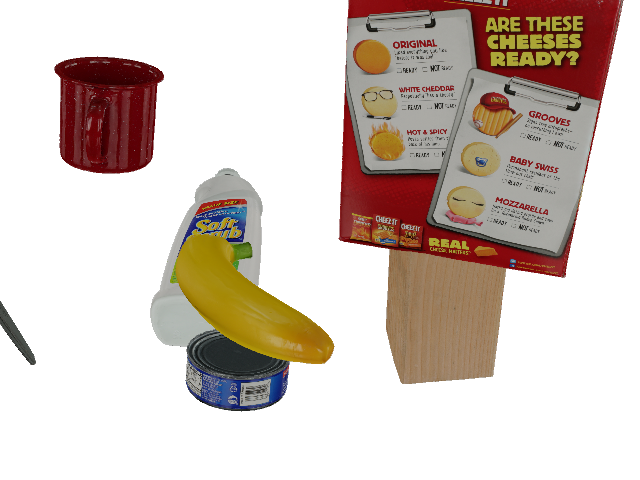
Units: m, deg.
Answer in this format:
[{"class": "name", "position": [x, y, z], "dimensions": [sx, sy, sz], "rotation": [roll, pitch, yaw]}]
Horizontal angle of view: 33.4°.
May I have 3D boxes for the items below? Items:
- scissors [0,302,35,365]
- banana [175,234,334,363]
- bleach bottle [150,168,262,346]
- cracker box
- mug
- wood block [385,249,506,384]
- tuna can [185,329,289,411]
[{"class": "scissors", "position": [-0.338, 0.027, 1.072], "dimensions": [0.016, 0.201, 0.096], "rotation": [-26, 27, 22]}, {"class": "banana", "position": [-0.053, 0.030, 0.687], "dimensions": [0.069, 0.037, 0.198], "rotation": [-7, 22, -17]}, {"class": "bleach bottle", "position": [-0.113, 0.004, 1.124], "dimensions": [0.102, 0.068, 0.251], "rotation": [-2, 37, 1]}, {"class": "cracker box", "position": [0.101, -0.088, 0.711], "dimensions": [0.164, 0.214, 0.072], "rotation": [10, 38, 11]}, {"class": "mug", "position": [-0.185, -0.104, 0.922], "dimensions": [0.093, 0.081, 0.117], "rotation": [5, 24, -5]}, {"class": "wood block", "position": [0.112, 0.021, 0.966], "dimensions": [0.090, 0.206, 0.090], "rotation": [-4, 35, -5]}, {"class": "tuna can", "position": [-0.068, 0.106, 0.880], "dimensions": [0.086, 0.034, 0.086], "rotation": [5, 22, -2]}]
